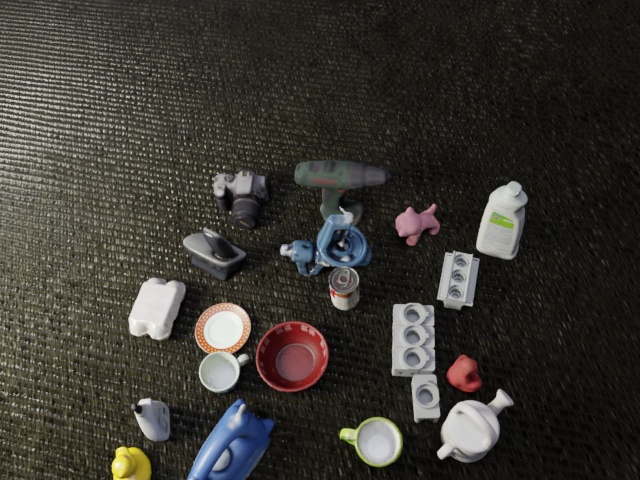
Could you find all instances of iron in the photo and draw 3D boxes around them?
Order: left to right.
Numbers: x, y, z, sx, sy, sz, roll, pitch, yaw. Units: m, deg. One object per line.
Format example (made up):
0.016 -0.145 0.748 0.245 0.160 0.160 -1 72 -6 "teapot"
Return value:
-0.205 0.440 1.137 0.118 0.141 0.259 28 67 19 "iron"

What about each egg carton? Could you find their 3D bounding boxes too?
-0.382 0.161 1.349 0.107 0.069 0.150 9 62 9 "egg carton"

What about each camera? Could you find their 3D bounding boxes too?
-0.204 -0.104 1.466 0.143 0.101 0.137 0 61 5 "camera"

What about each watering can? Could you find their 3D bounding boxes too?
0.298 0.358 1.111 0.100 0.194 0.173 25 66 18 "watering can"

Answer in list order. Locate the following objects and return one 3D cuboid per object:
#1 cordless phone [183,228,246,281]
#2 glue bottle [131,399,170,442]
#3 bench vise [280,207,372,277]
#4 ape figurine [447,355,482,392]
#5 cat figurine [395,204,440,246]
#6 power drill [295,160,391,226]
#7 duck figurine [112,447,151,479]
-0.262 0.005 1.360 0.147 0.185 0.094 22 65 16 "cordless phone"
-0.351 0.361 1.175 0.037 0.173 0.078 -8 60 0 "glue bottle"
0.016 0.014 1.312 0.207 0.220 0.121 -20 61 -6 "bench vise"
0.310 0.278 1.214 0.076 0.092 0.078 0 61 5 "ape figurine"
0.231 -0.045 1.387 0.128 0.118 0.067 -30 62 -12 "cat figurine"
0.056 -0.121 1.392 0.229 0.208 0.075 10 62 10 "power drill"
-0.392 0.472 1.166 0.077 0.086 0.104 -17 61 -5 "duck figurine"
